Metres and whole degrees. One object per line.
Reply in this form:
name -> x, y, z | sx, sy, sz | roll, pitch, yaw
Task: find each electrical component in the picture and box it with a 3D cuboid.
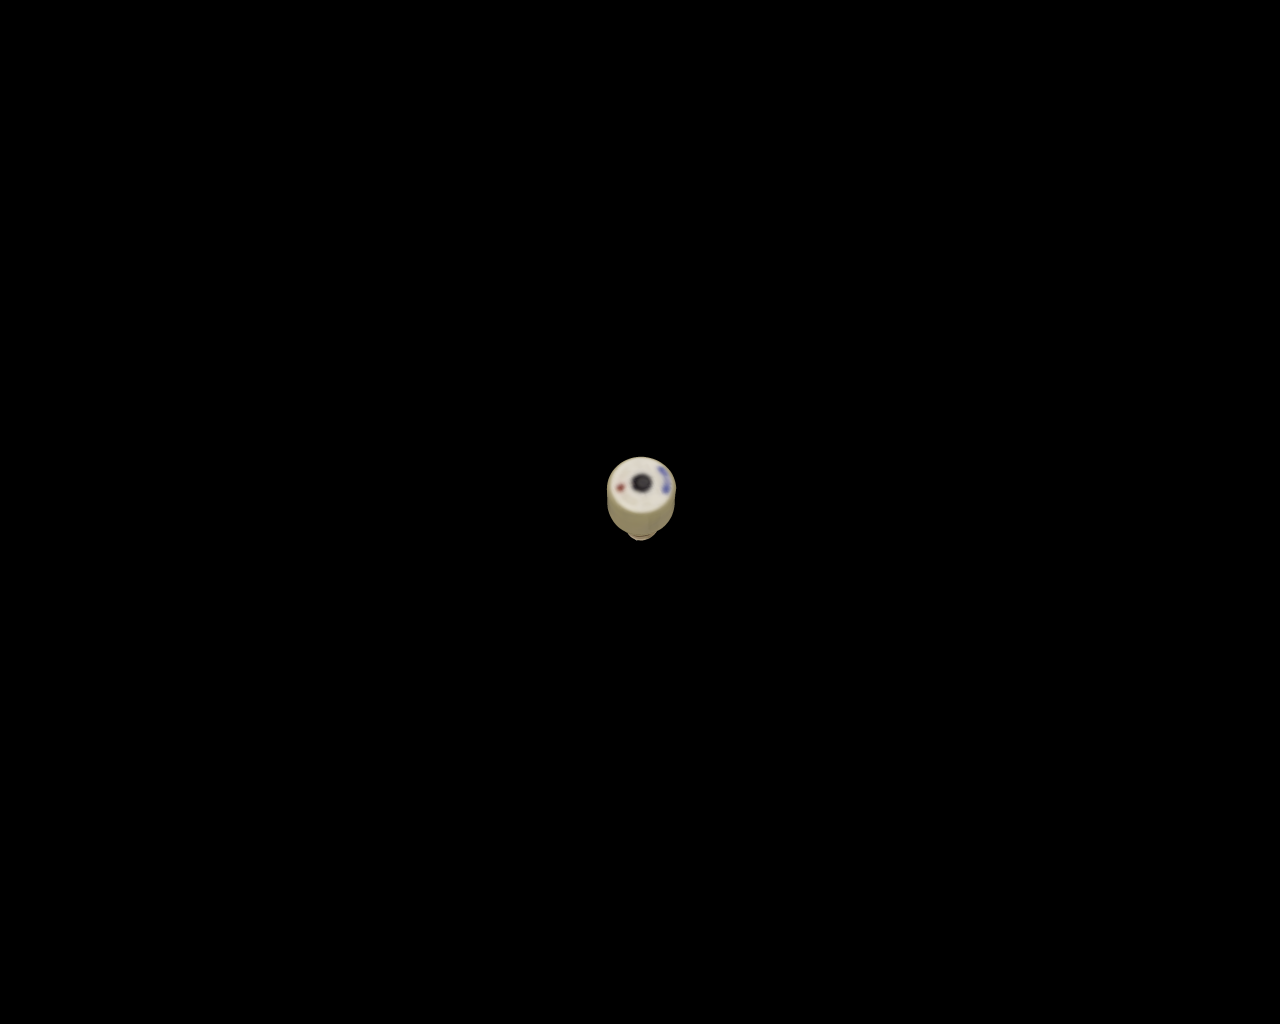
electrical component -> 0.001, -0.003, 0.650 | 0.040, 0.040, 0.078 | 0, -25, 0
